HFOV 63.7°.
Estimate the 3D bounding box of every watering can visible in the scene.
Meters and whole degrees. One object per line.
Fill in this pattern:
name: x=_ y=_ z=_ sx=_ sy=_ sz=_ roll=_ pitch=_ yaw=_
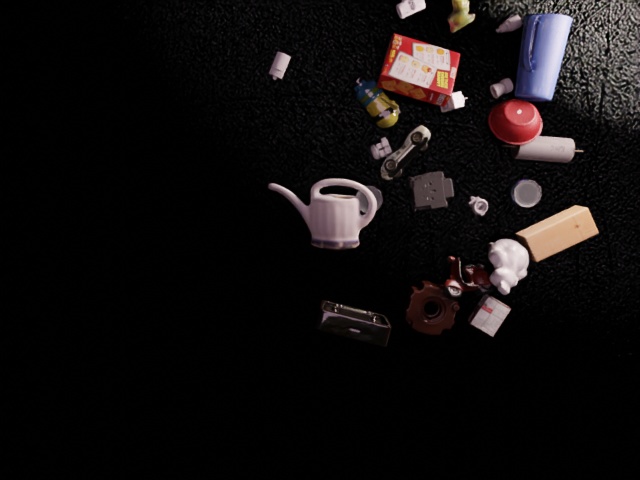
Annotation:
watering can: x=0.005 y=-0.081 z=1.614 sx=0.347 sy=0.105 sz=0.223 roll=3 pitch=99 yaw=15

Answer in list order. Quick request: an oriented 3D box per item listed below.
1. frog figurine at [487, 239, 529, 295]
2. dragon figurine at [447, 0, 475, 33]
frog figurine: x=0.573 y=0.080 z=1.580 sx=0.136 sy=0.163 sz=0.121 roll=44 pitch=133 yaw=-18
dragon figurine: x=0.437 y=-0.834 z=1.536 sx=0.242 sy=0.123 sz=0.407 roll=12 pitch=99 yaw=-18
